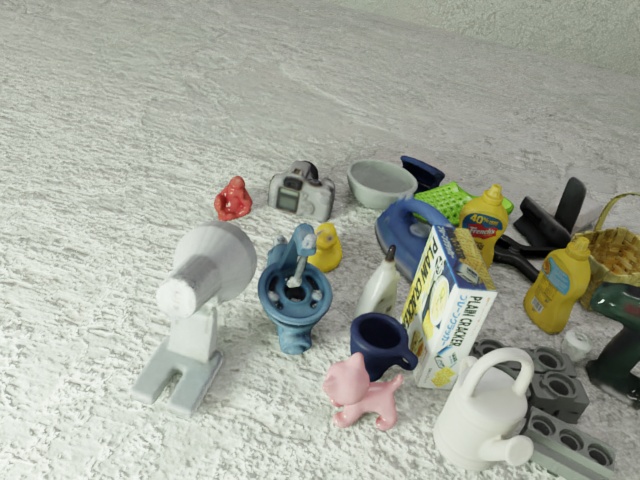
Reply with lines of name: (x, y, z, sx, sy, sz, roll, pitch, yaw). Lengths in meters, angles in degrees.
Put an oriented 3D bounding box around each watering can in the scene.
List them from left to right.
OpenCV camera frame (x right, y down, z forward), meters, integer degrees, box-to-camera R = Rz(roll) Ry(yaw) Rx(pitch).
watering can: (0.235, 0.226, 0.785, 0.101, 0.194, 0.172, -12, 42, -30)

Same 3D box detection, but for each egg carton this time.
egg carton: (0.624, -0.070, 1.419, 0.151, 0.069, 0.107, -23, 48, -39)

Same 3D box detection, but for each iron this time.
iron: (0.200, -0.020, 1.158, 0.119, 0.141, 0.257, -12, 42, -31)

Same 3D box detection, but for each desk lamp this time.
desk lamp: (-0.176, 0.101, 0.813, 0.118, 0.213, 0.203, 16, 35, 5)

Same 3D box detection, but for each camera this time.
camera: (-0.030, -0.126, 1.269, 0.143, 0.101, 0.137, 16, 35, 5)

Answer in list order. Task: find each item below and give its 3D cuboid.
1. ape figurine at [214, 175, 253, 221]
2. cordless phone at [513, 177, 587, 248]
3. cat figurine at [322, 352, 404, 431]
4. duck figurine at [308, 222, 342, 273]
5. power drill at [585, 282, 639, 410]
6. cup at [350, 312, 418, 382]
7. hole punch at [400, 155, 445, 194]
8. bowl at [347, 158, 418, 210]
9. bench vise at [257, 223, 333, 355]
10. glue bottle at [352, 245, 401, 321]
ape figurine: (-0.176, -0.090, 1.182, 0.078, 0.092, 0.076, 14, 35, 2)
cordless phone: (0.533, -0.077, 1.302, 0.094, 0.185, 0.147, -6, 39, -24)
cat figurine: (0.058, 0.211, 0.817, 0.128, 0.118, 0.067, 4, 36, -12)
duck figurine: (0.010, 0.004, 1.115, 0.077, 0.086, 0.105, 22, 36, 13)
power drill: (0.542, 0.174, 0.939, 0.229, 0.208, 0.076, 30, 39, 23)
cup: (0.095, 0.181, 0.889, 0.117, 0.095, 0.092, 33, 40, 26)
hole punch: (0.250, -0.170, 1.424, 0.108, 0.091, 0.101, 29, 39, 22)
bowl: (0.137, -0.119, 1.332, 0.167, 0.075, 0.167, 8, 36, -6)
bench vise: (-0.055, 0.046, 0.921, 0.122, 0.220, 0.206, -12, 42, -31)
glue bottle: (0.104, 0.078, 0.967, 0.078, 0.173, 0.037, -20, 46, -37)
